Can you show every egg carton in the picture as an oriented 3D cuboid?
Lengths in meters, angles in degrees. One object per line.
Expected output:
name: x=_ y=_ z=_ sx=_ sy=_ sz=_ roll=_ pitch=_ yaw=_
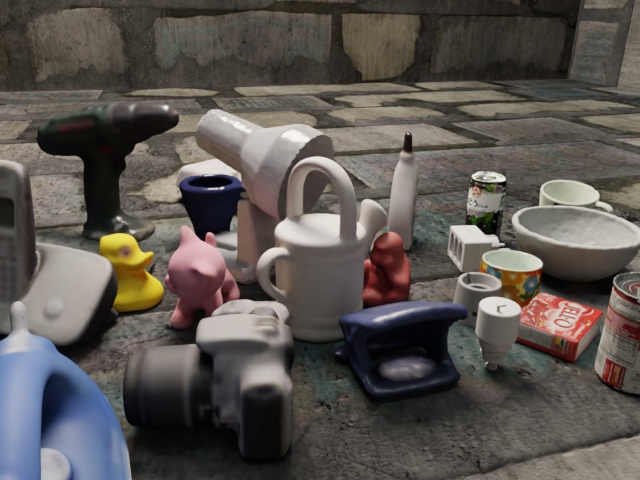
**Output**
egg carton: x=-0.186 y=-0.100 z=1.038 sx=0.149 sy=0.069 sz=0.107 roll=18 pitch=28 yaw=35

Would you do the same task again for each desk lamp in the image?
desk lamp: x=-0.087 y=-0.056 z=0.745 sx=0.202 sy=0.214 sz=0.118 roll=14 pitch=26 yaw=28

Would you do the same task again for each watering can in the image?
watering can: x=0.004 y=0.002 z=0.634 sx=0.100 sy=0.194 sz=0.173 roll=11 pitch=24 yaw=23

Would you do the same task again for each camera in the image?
camera: x=-0.092 y=0.107 z=0.494 sx=0.137 sy=0.101 sz=0.143 roll=-1 pitch=22 yaw=-6

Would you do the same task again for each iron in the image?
iron: x=-0.172 y=0.148 z=0.335 sx=0.119 sy=0.141 sz=0.257 roll=-8 pitch=24 yaw=-22

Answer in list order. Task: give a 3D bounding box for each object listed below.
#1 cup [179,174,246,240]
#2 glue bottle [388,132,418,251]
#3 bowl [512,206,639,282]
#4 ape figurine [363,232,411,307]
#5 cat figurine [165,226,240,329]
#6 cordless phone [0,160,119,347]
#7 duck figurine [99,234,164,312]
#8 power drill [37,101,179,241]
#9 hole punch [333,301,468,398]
cup: x=-0.151 y=-0.045 z=0.873 sx=0.117 sy=0.095 sz=0.091 roll=3 pitch=22 yaw=4
glue bottle: x=0.127 y=-0.076 z=0.857 sx=0.037 sy=0.173 sz=0.078 roll=7 pitch=23 yaw=14
bowl: x=0.346 y=0.012 z=0.785 sx=0.167 sy=0.075 sz=0.167 roll=1 pitch=22 yaw=0
ape figurine: x=0.079 y=0.034 z=0.693 sx=0.076 sy=0.092 sz=0.077 roll=-12 pitch=26 yaw=-30
cat figurine: x=-0.133 y=0.035 z=0.645 sx=0.067 sy=0.118 sz=0.128 roll=2 pitch=22 yaw=2
cordless phone: x=-0.292 y=0.013 z=0.602 sx=0.147 sy=0.185 sz=0.094 roll=8 pitch=23 yaw=16
duck figurine: x=-0.243 y=0.033 z=0.686 sx=0.104 sy=0.086 sz=0.077 roll=5 pitch=23 yaw=9
power drill: x=-0.309 y=-0.106 z=0.863 sx=0.229 sy=0.208 sz=0.076 roll=6 pitch=23 yaw=13
hole punch: x=0.076 y=0.088 z=0.561 sx=0.109 sy=0.091 sz=0.101 roll=-7 pitch=23 yaw=-18
